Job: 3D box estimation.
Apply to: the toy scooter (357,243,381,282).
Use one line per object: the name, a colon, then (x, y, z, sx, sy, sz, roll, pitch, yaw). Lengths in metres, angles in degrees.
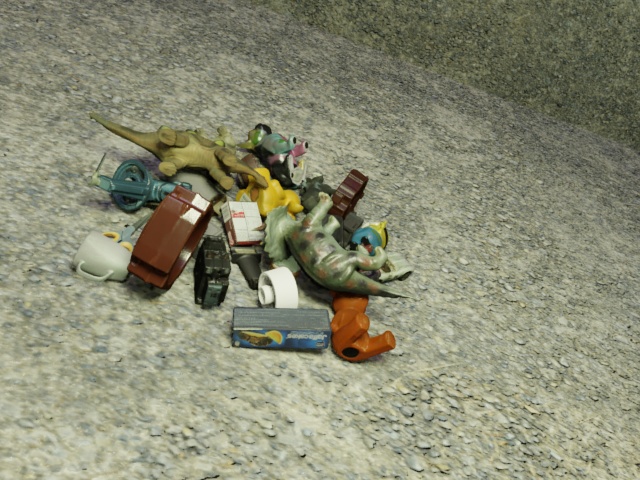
toy scooter: (0.067, 0.056, 1.315, 0.184, 0.075, 0.135, 4, 42, 22)

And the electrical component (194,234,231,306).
electrical component: (-0.230, 0.072, 1.142, 0.058, 0.114, 0.134, 5, 38, -21)

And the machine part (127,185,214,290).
machine part: (-0.301, -0.004, 1.096, 0.087, 0.201, 0.201, 28, -9, -5)

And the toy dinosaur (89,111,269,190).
toy dinosaur: (-0.345, -0.222, 1.318, 0.471, 0.105, 0.199, 21, 13, -13)

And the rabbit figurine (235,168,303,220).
rabbit figurine: (-0.112, -0.107, 1.444, 0.163, 0.121, 0.173, 40, 19, 31)

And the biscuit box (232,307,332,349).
biscuit box: (-0.079, 0.181, 1.105, 0.203, 0.059, 0.063, 3, 38, -9)

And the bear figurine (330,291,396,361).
bear figurine: (0.086, 0.167, 1.194, 0.120, 0.132, 0.196, 38, 35, -22)

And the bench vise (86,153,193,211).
bench vise: (-0.418, -0.117, 1.240, 0.224, 0.128, 0.240, 28, 10, 25)

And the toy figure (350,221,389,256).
toy figure: (0.132, 0.004, 1.442, 0.082, 0.089, 0.180, 2, 17, 18)

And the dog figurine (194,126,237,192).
dog figurine: (-0.273, -0.212, 1.515, 0.172, 0.121, 0.191, -17, 66, -39)

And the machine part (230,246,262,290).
machine part: (-0.162, 0.062, 1.260, 0.084, 0.039, 0.139, 5, 37, -38)

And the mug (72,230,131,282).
mug: (-0.438, 0.043, 1.093, 0.107, 0.080, 0.110, 25, 29, -15)

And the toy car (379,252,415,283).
toy car: (0.167, 0.076, 1.409, 0.202, 0.056, 0.074, -11, 48, -38)

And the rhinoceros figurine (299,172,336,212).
rhinoceros figurine: (-0.011, -0.131, 1.558, 0.112, 0.073, 0.190, 22, 28, -2)

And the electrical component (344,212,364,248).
electrical component: (0.085, -0.034, 1.493, 0.048, 0.074, 0.119, 33, 33, 13)

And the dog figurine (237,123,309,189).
dog figurine: (-0.149, -0.254, 1.621, 0.219, 0.191, 0.108, 9, 6, 32)

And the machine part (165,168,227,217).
machine part: (-0.322, -0.136, 1.390, 0.243, 0.079, 0.079, 40, 39, 21)

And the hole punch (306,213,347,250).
hole punch: (-0.003, -0.004, 1.407, 0.142, 0.092, 0.115, 8, 73, -25)

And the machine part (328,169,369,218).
machine part: (0.072, -0.110, 1.495, 0.056, 0.179, 0.179, 33, 36, 8)

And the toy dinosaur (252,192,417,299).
toy dinosaur: (0.012, 0.038, 1.205, 0.192, 0.131, 0.405, -40, 66, -15)
